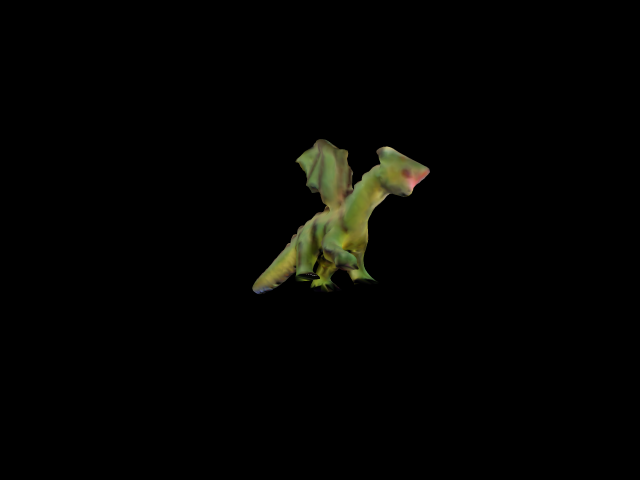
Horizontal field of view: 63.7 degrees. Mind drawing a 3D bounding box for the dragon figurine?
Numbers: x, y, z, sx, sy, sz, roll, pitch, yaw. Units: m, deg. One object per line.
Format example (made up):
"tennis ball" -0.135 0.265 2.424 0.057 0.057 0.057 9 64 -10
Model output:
"dragon figurine" 0.003 -0.043 0.850 0.121 0.246 0.407 13 -18 -42
